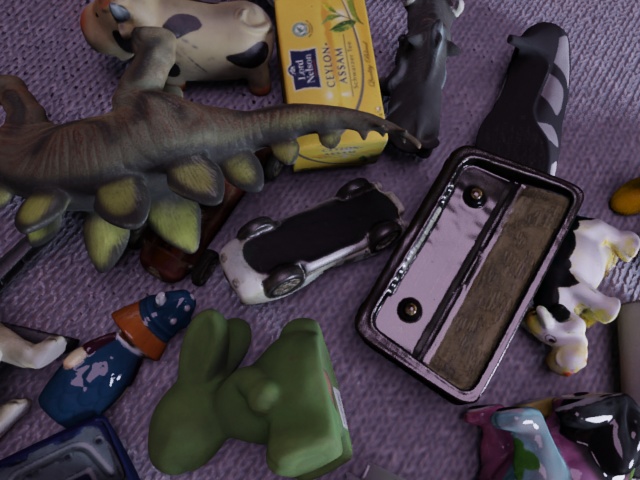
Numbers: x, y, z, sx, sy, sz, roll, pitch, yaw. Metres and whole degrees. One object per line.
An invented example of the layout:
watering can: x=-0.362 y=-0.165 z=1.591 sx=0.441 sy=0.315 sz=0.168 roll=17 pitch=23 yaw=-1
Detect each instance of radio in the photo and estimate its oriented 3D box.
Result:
radio: x=0.139 y=0.028 z=0.520 sx=0.131 sy=0.073 sz=0.229 roll=29 pitch=76 yaw=17

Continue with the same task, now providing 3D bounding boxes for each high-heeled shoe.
high-heeled shoe: x=0.253 y=-0.131 z=0.627 sx=0.145 sy=0.086 sz=0.248 roll=-6 pitch=96 yaw=-47

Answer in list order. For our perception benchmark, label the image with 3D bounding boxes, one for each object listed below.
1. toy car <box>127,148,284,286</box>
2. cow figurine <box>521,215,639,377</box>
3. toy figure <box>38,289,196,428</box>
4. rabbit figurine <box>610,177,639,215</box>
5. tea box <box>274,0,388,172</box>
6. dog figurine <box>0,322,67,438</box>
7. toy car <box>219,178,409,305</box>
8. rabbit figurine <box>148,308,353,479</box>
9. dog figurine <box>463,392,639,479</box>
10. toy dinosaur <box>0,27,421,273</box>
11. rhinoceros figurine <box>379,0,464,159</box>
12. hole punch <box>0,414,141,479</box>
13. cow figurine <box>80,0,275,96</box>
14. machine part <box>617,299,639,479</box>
toy car: x=-0.110 y=-0.048 z=0.548 sx=0.089 sy=0.053 sz=0.202 roll=30 pitch=73 yaw=6
cow figurine: x=0.251 y=0.050 z=0.552 sx=0.098 sy=0.068 sz=0.167 roll=29 pitch=68 yaw=8
toy figure: x=-0.179 y=0.098 z=0.486 sx=0.058 sy=0.064 sz=0.154 roll=38 pitch=72 yaw=20
rabbit figurine: x=0.415 y=-0.035 z=0.593 sx=0.162 sy=0.121 sz=0.173 roll=18 pitch=57 yaw=8
tea box: x=0.008 y=-0.165 z=0.566 sx=0.098 sy=0.068 sz=0.169 roll=-8 pitch=78 yaw=-6
dog figurine: x=-0.334 y=0.085 z=0.429 sx=0.191 sy=0.121 sz=0.172 roll=34 pitch=81 yaw=10
toy car: x=-0.001 y=-0.002 z=0.536 sx=0.202 sy=0.056 sz=0.073 roll=-23 pitch=67 yaw=-23
rabbit figurine: x=-0.073 y=0.138 z=0.463 sx=0.170 sy=0.121 sz=0.159 roll=-16 pitch=71 yaw=4
dog figurine: x=0.206 y=0.250 z=0.467 sx=0.192 sy=0.108 sz=0.219 roll=-3 pitch=78 yaw=-11
toy dinosaur: x=-0.156 y=-0.082 z=0.491 sx=0.472 sy=0.105 sz=0.198 roll=-14 pitch=66 yaw=4
rhinoceros figurine: x=0.105 y=-0.183 z=0.586 sx=0.073 sy=0.112 sz=0.190 roll=11 pitch=80 yaw=-1
hole punch: x=-0.203 y=0.220 z=0.435 sx=0.142 sy=0.115 sz=0.092 roll=-24 pitch=36 yaw=-16
cow figurine: x=-0.144 y=-0.213 z=0.555 sx=0.195 sy=0.127 sz=0.085 roll=0 pitch=69 yaw=-10
machine part: x=0.339 y=0.148 z=0.528 sx=0.079 sy=0.079 sz=0.243 roll=7 pitch=72 yaw=-5
